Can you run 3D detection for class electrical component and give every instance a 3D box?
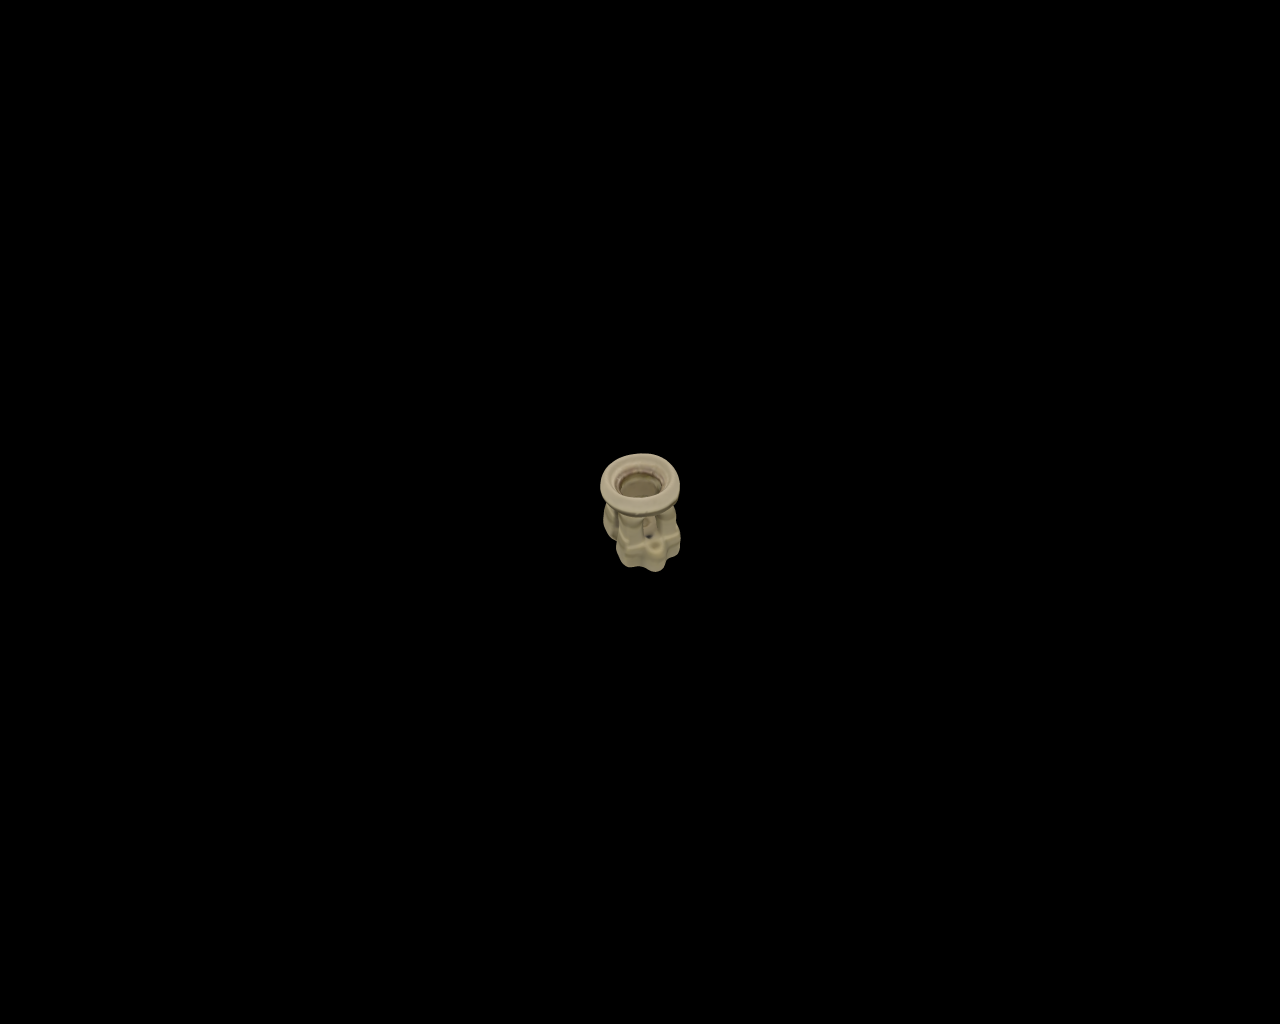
[{"bbox_3d":[0.001,-0.003,0.650,0.048,0.055,0.066,-15,47,-15],"label":"electrical component"}]
